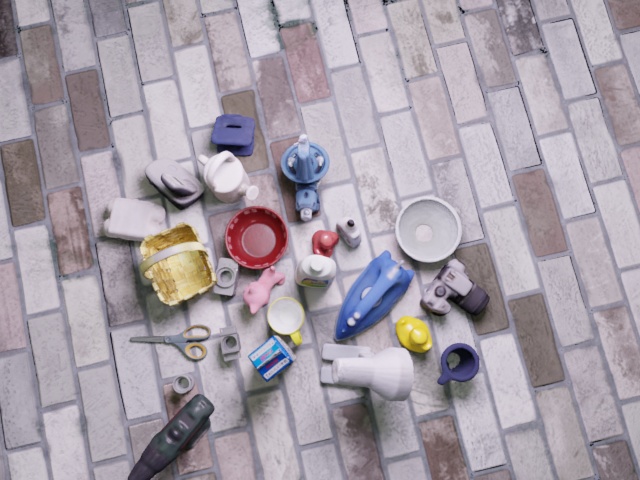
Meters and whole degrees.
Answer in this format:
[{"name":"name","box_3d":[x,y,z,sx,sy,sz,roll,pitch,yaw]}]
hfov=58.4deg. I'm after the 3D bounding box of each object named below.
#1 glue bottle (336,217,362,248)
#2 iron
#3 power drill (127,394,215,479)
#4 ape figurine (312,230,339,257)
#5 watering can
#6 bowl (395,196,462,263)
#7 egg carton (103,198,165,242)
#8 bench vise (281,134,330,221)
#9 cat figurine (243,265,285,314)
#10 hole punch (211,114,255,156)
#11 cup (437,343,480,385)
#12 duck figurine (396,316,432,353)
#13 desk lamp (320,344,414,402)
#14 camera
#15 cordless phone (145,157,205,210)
[{"name":"glue bottle","box_3d":[0.074,-0.028,1.401,0.037,0.173,0.078,-36,83,-5]},{"name":"iron","box_3d":[0.121,0.145,1.390,0.118,0.141,0.258,39,83,6]},{"name":"power drill","box_3d":[-0.325,0.451,1.310,0.075,0.208,0.230,39,83,6]},{"name":"ape figurine","box_3d":[0.013,0.005,1.437,0.078,0.092,0.076,-30,82,-4]},{"name":"watering can","box_3d":[-0.228,-0.159,1.410,0.173,0.194,0.101,13,81,2]},{"name":"bowl","box_3d":[0.269,-0.022,1.449,0.167,0.075,0.167,0,81,0]},{"name":"egg carton","box_3d":[-0.472,-0.051,1.457,0.150,0.069,0.107,7,81,1]},{"name":"bench vise","box_3d":[-0.024,-0.161,1.397,0.121,0.220,0.207,-19,82,-3]},{"name":"cat figurine","box_3d":[-0.144,0.117,1.406,0.067,0.118,0.128,33,83,5]},{"name":"hole punch","box_3d":[-0.224,-0.279,1.480,0.108,0.091,0.101,3,81,1]},{"name":"cup","box_3d":[0.322,0.305,1.389,0.091,0.095,0.118,45,84,6]},{"name":"duck figurine","box_3d":[0.234,0.232,1.405,0.077,0.086,0.104,-43,83,-6]},{"name":"desk lamp","box_3d":[0.103,0.304,1.329,0.203,0.213,0.118,4,81,1]},{"name":"camera","box_3d":[0.340,0.136,1.412,0.137,0.101,0.143,37,83,5]},{"name":"cordless phone","box_3d":[-0.372,-0.154,1.414,0.147,0.185,0.094,38,83,6]}]
